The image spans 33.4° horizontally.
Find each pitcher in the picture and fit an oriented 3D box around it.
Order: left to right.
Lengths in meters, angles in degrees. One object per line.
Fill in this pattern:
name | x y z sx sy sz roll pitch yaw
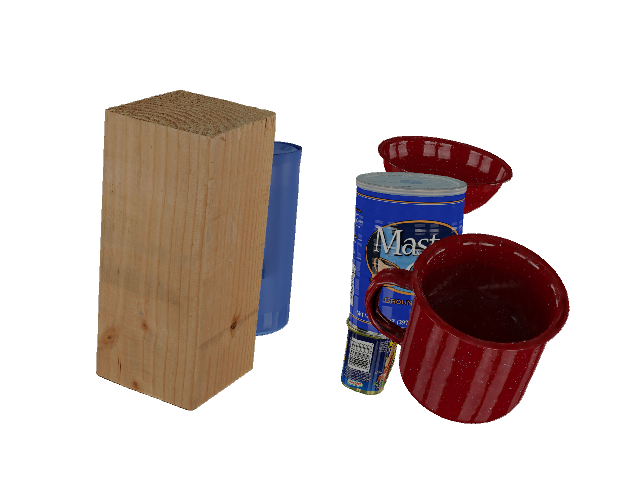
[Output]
pitcher | -0.091 -0.004 1.352 0.145 0.243 0.148 10 16 35

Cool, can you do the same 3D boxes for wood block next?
wood block | -0.099 0.005 0.779 0.090 0.206 0.090 16 23 24

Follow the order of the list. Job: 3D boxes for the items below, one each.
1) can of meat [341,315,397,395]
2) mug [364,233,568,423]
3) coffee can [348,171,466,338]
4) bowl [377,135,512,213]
can of meat | 0.061 0.120 1.255 0.057 0.084 0.102 14 26 11
mug | 0.082 0.053 0.647 0.117 0.081 0.093 17 44 8
coffee can | 0.080 0.012 0.997 0.103 0.140 0.103 3 12 -1
bowl | 0.143 -0.073 1.269 0.162 0.055 0.162 8 24 -4
